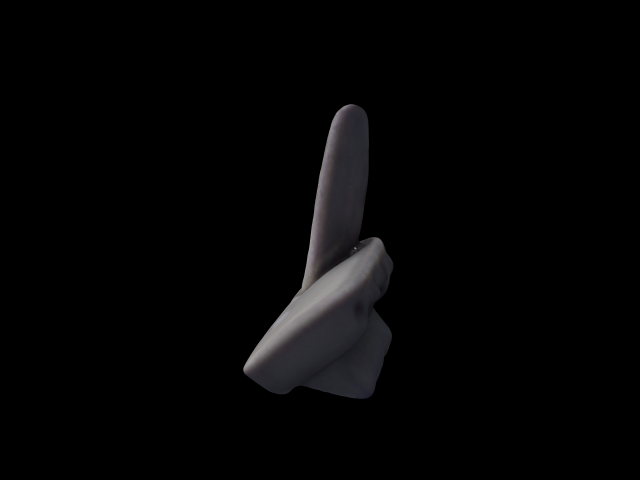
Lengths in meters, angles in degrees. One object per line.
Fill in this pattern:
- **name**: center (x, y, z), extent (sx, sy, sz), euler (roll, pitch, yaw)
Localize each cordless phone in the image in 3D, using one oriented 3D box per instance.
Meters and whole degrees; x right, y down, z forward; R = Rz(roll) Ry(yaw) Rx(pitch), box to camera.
- **cordless phone**: center (0.004, 0.001, 0.400), extent (0.094, 0.185, 0.148), euler (3, 15, 10)
